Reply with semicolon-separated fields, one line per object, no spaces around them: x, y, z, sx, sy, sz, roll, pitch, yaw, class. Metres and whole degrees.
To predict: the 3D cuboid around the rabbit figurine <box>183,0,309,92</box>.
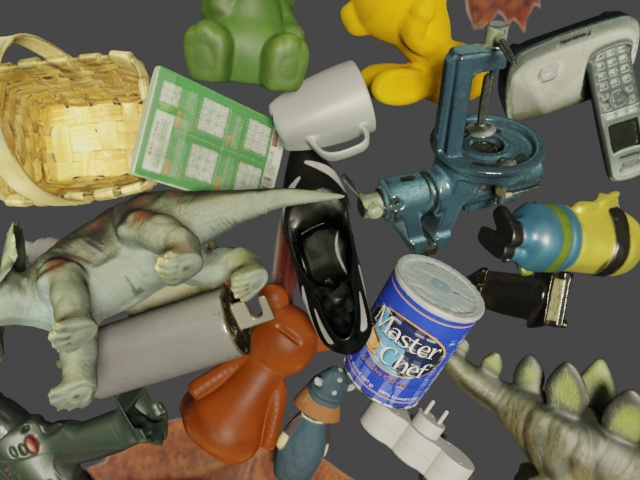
-0.062;-0.253;0.559;0.121;0.159;0.170;8;115;-2;rabbit figurine

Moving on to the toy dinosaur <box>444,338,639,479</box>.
0.293;0.235;0.612;0.472;0.105;0.198;29;105;12;toy dinosaur

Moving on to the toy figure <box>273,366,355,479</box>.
-0.011;0.220;0.654;0.058;0.064;0.154;23;92;37;toy figure

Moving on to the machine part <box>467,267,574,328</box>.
0.235;0.063;0.634;0.139;0.039;0.084;7;95;-14;machine part

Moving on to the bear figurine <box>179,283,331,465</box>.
-0.075;0.156;0.635;0.120;0.132;0.196;32;78;-3;bear figurine

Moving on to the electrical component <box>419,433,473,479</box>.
0.160;0.291;0.675;0.063;0.021;0.094;9;95;0;electrical component

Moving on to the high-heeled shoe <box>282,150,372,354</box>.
-0.001;-0.002;0.580;0.086;0.145;0.248;-18;88;5;high-heeled shoe

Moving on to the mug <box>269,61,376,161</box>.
0.003;-0.132;0.598;0.107;0.080;0.109;-19;70;2;mug

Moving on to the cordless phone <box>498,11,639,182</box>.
0.286;-0.143;0.601;0.147;0.089;0.184;-19;100;3;cordless phone

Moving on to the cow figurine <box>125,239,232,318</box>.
-0.212;0.036;0.627;0.195;0.085;0.127;-19;101;5;cow figurine

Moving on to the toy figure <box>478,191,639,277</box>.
0.270;0.001;0.596;0.180;0.082;0.089;-2;74;-21;toy figure

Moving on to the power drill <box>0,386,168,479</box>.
-0.307;0.223;0.650;0.207;0.086;0.232;-29;96;0;power drill

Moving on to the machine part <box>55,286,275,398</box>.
-0.164;0.109;0.570;0.243;0.079;0.079;-18;95;6;machine part

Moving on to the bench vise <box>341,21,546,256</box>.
0.142;-0.103;0.564;0.224;0.129;0.240;-6;132;-5;bench vise

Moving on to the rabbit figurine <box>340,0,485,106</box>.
0.114;-0.212;0.583;0.162;0.122;0.173;-42;113;6;rabbit figurine

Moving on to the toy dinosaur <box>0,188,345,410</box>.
-0.189;0.016;0.524;0.405;0.131;0.192;-28;51;-19;toy dinosaur
